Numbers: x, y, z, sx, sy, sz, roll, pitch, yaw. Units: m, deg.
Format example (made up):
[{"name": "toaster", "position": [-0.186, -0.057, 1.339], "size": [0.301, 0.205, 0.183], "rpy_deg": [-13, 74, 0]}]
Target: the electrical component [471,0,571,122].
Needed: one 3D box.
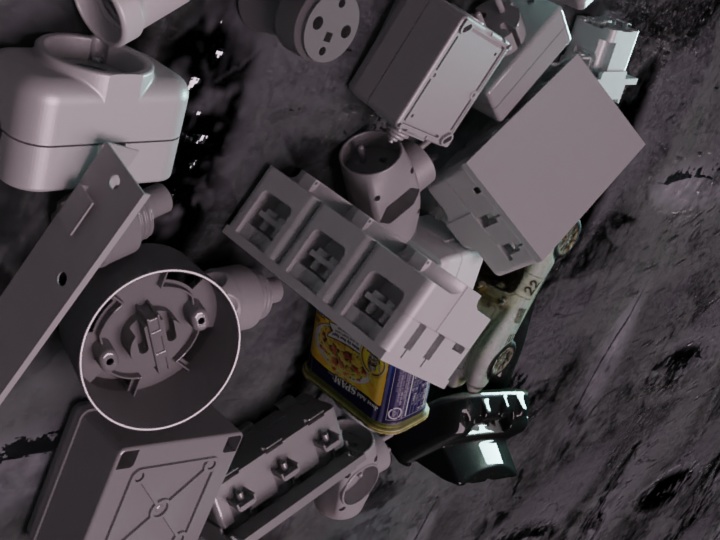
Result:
[{"name": "electrical component", "position": [0.097, -0.162, 0.748], "size": [0.083, 0.047, 0.075], "rpy_deg": [-50, 146, -7]}]

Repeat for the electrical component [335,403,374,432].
[{"name": "electrical component", "position": [0.027, 0.094, 0.890], "size": [0.077, 0.044, 0.079], "rpy_deg": [-54, 146, 0]}]

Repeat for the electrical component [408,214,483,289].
[{"name": "electrical component", "position": [0.044, 0.015, 0.825], "size": [0.061, 0.062, 0.096], "rpy_deg": [-14, 130, -45]}]

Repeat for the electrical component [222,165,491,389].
[{"name": "electrical component", "position": [0.000, 0.000, 0.677], "size": [0.061, 0.150, 0.089], "rpy_deg": [-55, 147, 3]}]

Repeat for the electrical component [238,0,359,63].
[{"name": "electrical component", "position": [-0.034, -0.144, 0.595], "size": [0.045, 0.055, 0.045], "rpy_deg": [-32, 140, -31]}]

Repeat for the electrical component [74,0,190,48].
[{"name": "electrical component", "position": [-0.110, -0.136, 0.523], "size": [0.046, 0.040, 0.040], "rpy_deg": [-39, 144, -31]}]

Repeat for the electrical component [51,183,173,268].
[{"name": "electrical component", "position": [-0.132, -0.029, 0.586], "size": [0.062, 0.043, 0.043], "rpy_deg": [-29, 139, -36]}]

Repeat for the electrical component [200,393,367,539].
[{"name": "electrical component", "position": [-0.068, 0.148, 0.801], "size": [0.121, 0.079, 0.063], "rpy_deg": [-31, 118, -32]}]

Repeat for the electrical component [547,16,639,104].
[{"name": "electrical component", "position": [0.189, -0.170, 0.861], "size": [0.081, 0.042, 0.063], "rpy_deg": [-13, 125, -46]}]

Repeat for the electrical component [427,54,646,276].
[{"name": "electrical component", "position": [0.130, -0.077, 0.802], "size": [0.150, 0.089, 0.062], "rpy_deg": [-44, -170, -31]}]

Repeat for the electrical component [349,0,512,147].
[{"name": "electrical component", "position": [0.039, -0.128, 0.701], "size": [0.062, 0.061, 0.096], "rpy_deg": [12, 116, -54]}]

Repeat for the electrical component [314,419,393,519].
[{"name": "electrical component", "position": [-0.001, 0.162, 0.916], "size": [0.079, 0.044, 0.077], "rpy_deg": [-24, 136, -37]}]

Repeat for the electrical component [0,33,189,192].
[{"name": "electrical component", "position": [-0.135, -0.079, 0.529], "size": [0.095, 0.054, 0.059], "rpy_deg": [-11, 127, -46]}]

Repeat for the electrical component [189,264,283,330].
[{"name": "electrical component", "position": [-0.077, 0.017, 0.695], "size": [0.062, 0.043, 0.043], "rpy_deg": [-12, 128, -48]}]

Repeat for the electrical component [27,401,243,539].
[{"name": "electrical component", "position": [-0.147, 0.140, 0.705], "size": [0.109, 0.056, 0.108], "rpy_deg": [2, 118, -52]}]

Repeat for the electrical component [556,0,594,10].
[{"name": "electrical component", "position": [0.137, -0.215, 0.706], "size": [0.062, 0.096, 0.061], "rpy_deg": [-44, 145, -15]}]

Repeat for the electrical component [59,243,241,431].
[{"name": "electrical component", "position": [-0.124, 0.037, 0.630], "size": [0.099, 0.064, 0.099], "rpy_deg": [-23, 135, -25]}]

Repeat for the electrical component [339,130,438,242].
[{"name": "electrical component", "position": [0.026, -0.065, 0.749], "size": [0.079, 0.043, 0.077], "rpy_deg": [-40, 144, -21]}]
